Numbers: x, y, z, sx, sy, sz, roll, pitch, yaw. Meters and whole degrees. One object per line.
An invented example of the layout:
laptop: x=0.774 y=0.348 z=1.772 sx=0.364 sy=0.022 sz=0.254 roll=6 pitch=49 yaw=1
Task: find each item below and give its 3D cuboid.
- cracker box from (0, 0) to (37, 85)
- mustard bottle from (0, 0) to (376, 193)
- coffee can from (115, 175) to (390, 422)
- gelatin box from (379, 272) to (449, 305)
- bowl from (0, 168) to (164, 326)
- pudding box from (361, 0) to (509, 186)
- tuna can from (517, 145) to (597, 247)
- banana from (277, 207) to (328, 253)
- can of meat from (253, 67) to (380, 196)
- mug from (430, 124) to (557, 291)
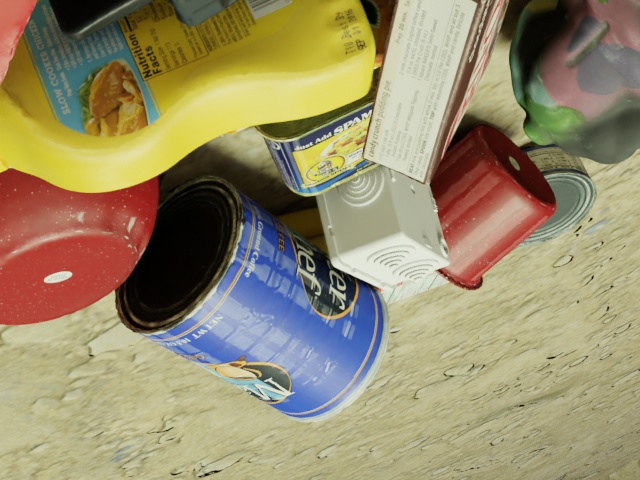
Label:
cracker box: x=-0.151 y=-0.125 z=0.302 sx=0.163 sy=0.072 sz=0.214 roll=-6 pitch=150 yaw=-37
mustard bottle: x=-0.079 y=-0.072 z=0.449 sx=0.191 sy=0.096 sz=0.058 roll=-22 pitch=158 yaw=-7
coffee can: x=-0.039 y=0.039 z=0.652 sx=0.103 sy=0.103 sz=0.140 roll=-36 pitch=132 yaw=21
gelatin box: x=0.078 y=0.019 z=0.870 sx=0.089 sy=0.030 sz=0.073 roll=-17 pitch=156 yaw=-18
bowl: x=-0.151 y=0.000 z=0.577 sx=0.162 sy=0.055 sz=0.162 roll=-22 pitch=156 yaw=-11
pudding box: x=0.056 y=-0.093 z=0.457 sx=0.113 sy=0.039 sz=0.090 roll=97 pitch=17 yaw=-53
tuna can: x=0.166 y=-0.034 z=0.821 sx=0.086 sy=0.034 sz=0.086 roll=-11 pitch=143 yaw=-8
banana: x=-0.003 y=-0.002 z=0.748 sx=0.197 sy=0.037 sz=0.070 roll=-14 pitch=173 yaw=-21
can of meat: x=0.013 y=-0.075 z=0.585 sx=0.102 sy=0.057 sz=0.084 roll=-25 pitch=158 yaw=-1
mug: x=0.116 y=-0.022 z=0.748 sx=0.117 sy=0.093 sz=0.082 roll=22 pitch=124 yaw=-43
